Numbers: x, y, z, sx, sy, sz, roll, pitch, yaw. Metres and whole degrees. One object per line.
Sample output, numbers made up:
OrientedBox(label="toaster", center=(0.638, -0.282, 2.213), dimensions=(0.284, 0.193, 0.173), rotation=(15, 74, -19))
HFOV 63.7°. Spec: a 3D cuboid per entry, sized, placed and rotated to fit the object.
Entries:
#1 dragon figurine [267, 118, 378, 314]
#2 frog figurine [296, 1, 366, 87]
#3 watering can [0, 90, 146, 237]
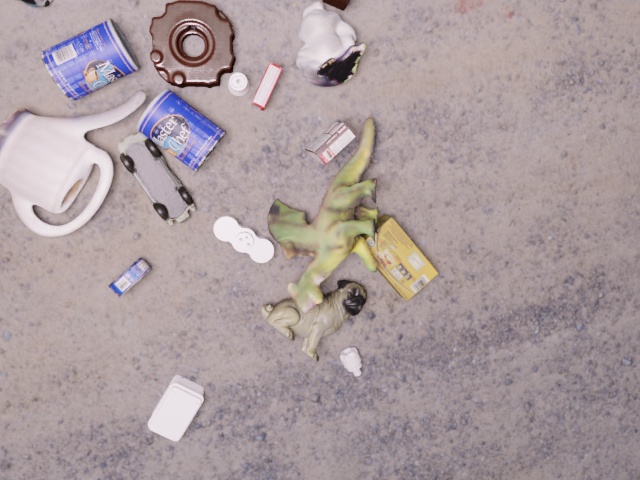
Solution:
OrientedBox(label="dragon figurine", center=(0.003, -0.053, 1.058), dimensions=(0.242, 0.120, 0.417), rotation=(-3, 71, 12))
OrientedBox(label="frog figurine", center=(0.006, -0.396, 1.051), dimensions=(0.137, 0.121, 0.162), rotation=(-37, 66, 7))
OrientedBox(label="watering can", center=(-0.493, -0.175, 0.983), dimensions=(0.223, 0.105, 0.345), rotation=(30, 98, -10))
